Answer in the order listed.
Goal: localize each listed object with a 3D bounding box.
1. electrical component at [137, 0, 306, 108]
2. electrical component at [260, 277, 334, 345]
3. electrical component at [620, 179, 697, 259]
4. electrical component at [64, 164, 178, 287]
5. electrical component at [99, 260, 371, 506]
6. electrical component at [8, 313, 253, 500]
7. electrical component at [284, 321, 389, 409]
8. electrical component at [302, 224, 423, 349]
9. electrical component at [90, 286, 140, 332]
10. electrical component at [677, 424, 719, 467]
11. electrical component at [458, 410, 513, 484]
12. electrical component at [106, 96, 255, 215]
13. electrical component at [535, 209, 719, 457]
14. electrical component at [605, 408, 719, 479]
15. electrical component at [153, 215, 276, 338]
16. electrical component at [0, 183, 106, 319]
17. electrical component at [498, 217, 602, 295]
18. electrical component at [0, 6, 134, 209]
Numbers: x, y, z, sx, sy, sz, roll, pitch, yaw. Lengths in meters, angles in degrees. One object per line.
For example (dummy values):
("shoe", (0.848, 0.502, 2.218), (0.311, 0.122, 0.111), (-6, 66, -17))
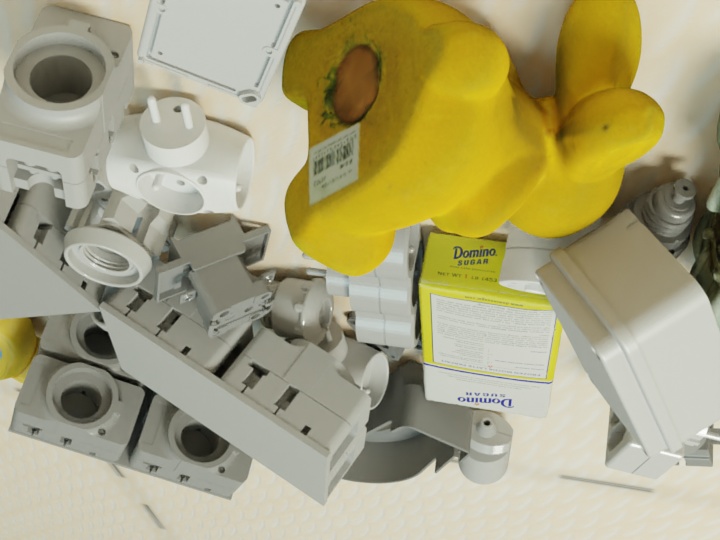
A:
("electrical component", (-0.055, -0.130, 0.477), (0.062, 0.061, 0.096), (20, 149, -11))
("electrical component", (-0.052, 0.026, 0.757), (0.062, 0.048, 0.048), (9, 150, 21))
("electrical component", (0.162, -0.024, 0.591), (0.040, 0.040, 0.078), (15, 150, -3))
("electrical component", (-0.157, -0.026, 0.697), (0.058, 0.057, 0.078), (-8, 144, 32))
("electrical component", (-0.084, 0.075, 0.757), (0.186, 0.060, 0.105), (31, 154, 13))
("electrical component", (-0.172, 0.102, 0.868), (0.186, 0.105, 0.060), (20, 149, -12))
("electrical component", (-0.026, 0.064, 0.804), (0.077, 0.043, 0.079), (10, 138, 28))
("electrical component", (0.000, 0.000, 0.683), (0.074, 0.052, 0.138), (7, 149, 10))
("electrical component", (-0.178, 0.034, 0.826), (0.040, 0.040, 0.046), (0, 154, 21))
("electrical component", (0.236, 0.120, 0.798), (0.066, 0.048, 0.055), (-2, 154, 24))
("electrical component", (0.103, 0.142, 0.889), (0.043, 0.043, 0.081), (8, 149, 9))
("electrical component", (-0.104, -0.071, 0.613), (0.077, 0.044, 0.079), (10, 150, 6))
("electrical component", (0.145, 0.035, 0.560), (0.057, 0.078, 0.113), (-33, 133, 3))
("electrical component", (0.213, 0.097, 0.730), (0.076, 0.083, 0.047), (14, 150, -2))
("electrical component", (-0.091, 0.006, 0.705), (0.081, 0.063, 0.042), (-23, 158, -22))
("electrical component", (-0.258, -0.043, 0.706), (0.105, 0.060, 0.186), (-5, 145, 29))
("electrical component", (0.109, -0.012, 0.610), (0.055, 0.047, 0.055), (9, 174, 1))
("electrical component", (-0.154, -0.088, 0.560), (0.050, 0.089, 0.055), (15, 150, -2))
